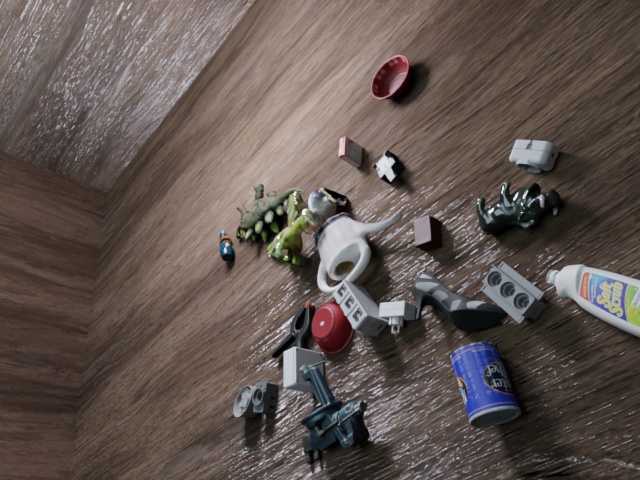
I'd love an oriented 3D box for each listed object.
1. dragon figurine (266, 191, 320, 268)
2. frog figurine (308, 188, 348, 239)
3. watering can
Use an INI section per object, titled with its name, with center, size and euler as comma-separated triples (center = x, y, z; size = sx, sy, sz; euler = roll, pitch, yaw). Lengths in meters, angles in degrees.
[dragon figurine]
center = -0.099, -0.043, 1.721
size = 0.411, 0.122, 0.243
euler = 16, 89, 68
[frog figurine]
center = 0.005, -0.084, 1.668
size = 0.157, 0.122, 0.139
euler = -61, 3, 19
[watering can]
center = 0.096, 0.002, 1.509
size = 0.343, 0.103, 0.229
euler = -50, 38, 20
